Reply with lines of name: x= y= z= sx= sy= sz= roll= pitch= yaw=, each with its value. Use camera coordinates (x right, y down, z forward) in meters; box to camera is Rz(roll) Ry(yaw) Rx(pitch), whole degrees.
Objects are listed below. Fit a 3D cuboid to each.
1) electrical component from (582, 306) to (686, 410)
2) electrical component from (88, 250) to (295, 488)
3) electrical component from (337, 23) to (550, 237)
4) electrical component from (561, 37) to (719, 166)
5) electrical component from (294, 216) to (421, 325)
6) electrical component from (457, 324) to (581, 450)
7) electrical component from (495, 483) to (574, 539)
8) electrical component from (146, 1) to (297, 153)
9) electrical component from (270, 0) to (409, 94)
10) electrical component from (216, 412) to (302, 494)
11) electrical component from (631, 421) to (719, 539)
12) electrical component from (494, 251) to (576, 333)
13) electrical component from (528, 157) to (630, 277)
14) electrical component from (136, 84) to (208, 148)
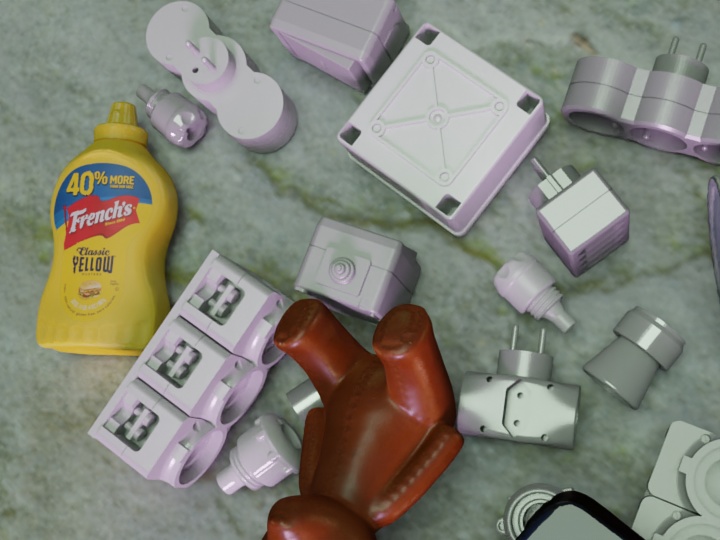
electrical component: x=0.181 y=0.058 z=0.710 sx=0.045 sy=0.045 sz=0.055 roll=39 pitch=90 yaw=17
electrical component: x=-0.106 y=0.072 z=0.754 sx=0.062 sy=0.089 sz=0.150 roll=34 pitch=89 yaw=17
electrical component: x=0.060 y=-0.099 z=0.765 sx=0.109 sy=0.056 sz=0.108 roll=38 pitch=90 yaw=17
electrical component: x=0.215 y=-0.123 z=0.733 sx=0.138 sy=0.052 sz=0.073 roll=18 pitch=84 yaw=16
electrical component: x=0.000 y=0.000 z=0.739 sx=0.062 sy=0.096 sz=0.061 roll=19 pitch=82 yaw=16
electrical component: x=0.110 y=0.076 z=0.725 sx=0.077 sy=0.043 sz=0.079 roll=6 pitch=81 yaw=15
electrical component: x=0.119 y=0.163 z=0.699 sx=0.066 sy=0.055 sz=0.048 roll=-11 pitch=77 yaw=11
electrical component: x=-0.110 y=-0.151 z=0.807 sx=0.052 sy=0.074 sz=0.138 roll=-45 pitch=73 yaw=2
electrical component: x=-0.022 y=-0.178 z=0.797 sx=0.096 sy=0.062 sz=0.061 roll=24 pitch=86 yaw=17
electrical component: x=-0.072 y=0.134 z=0.758 sx=0.062 sy=0.048 sz=0.048 roll=-36 pitch=73 yaw=11
electrical component: x=0.212 y=0.180 z=0.670 sx=0.089 sy=0.062 sz=0.150 roll=21 pitch=85 yaw=17
electrical component: x=0.123 y=0.018 z=0.738 sx=0.035 sy=0.035 sz=0.061 roll=-45 pitch=75 yaw=2
electrical component: x=0.139 y=-0.044 z=0.720 sx=0.047 sy=0.083 sz=0.075 roll=-37 pitch=73 yaw=4
electrical component: x=-0.149 y=-0.123 z=0.832 sx=0.061 sy=0.035 sz=0.035 roll=39 pitch=90 yaw=20
